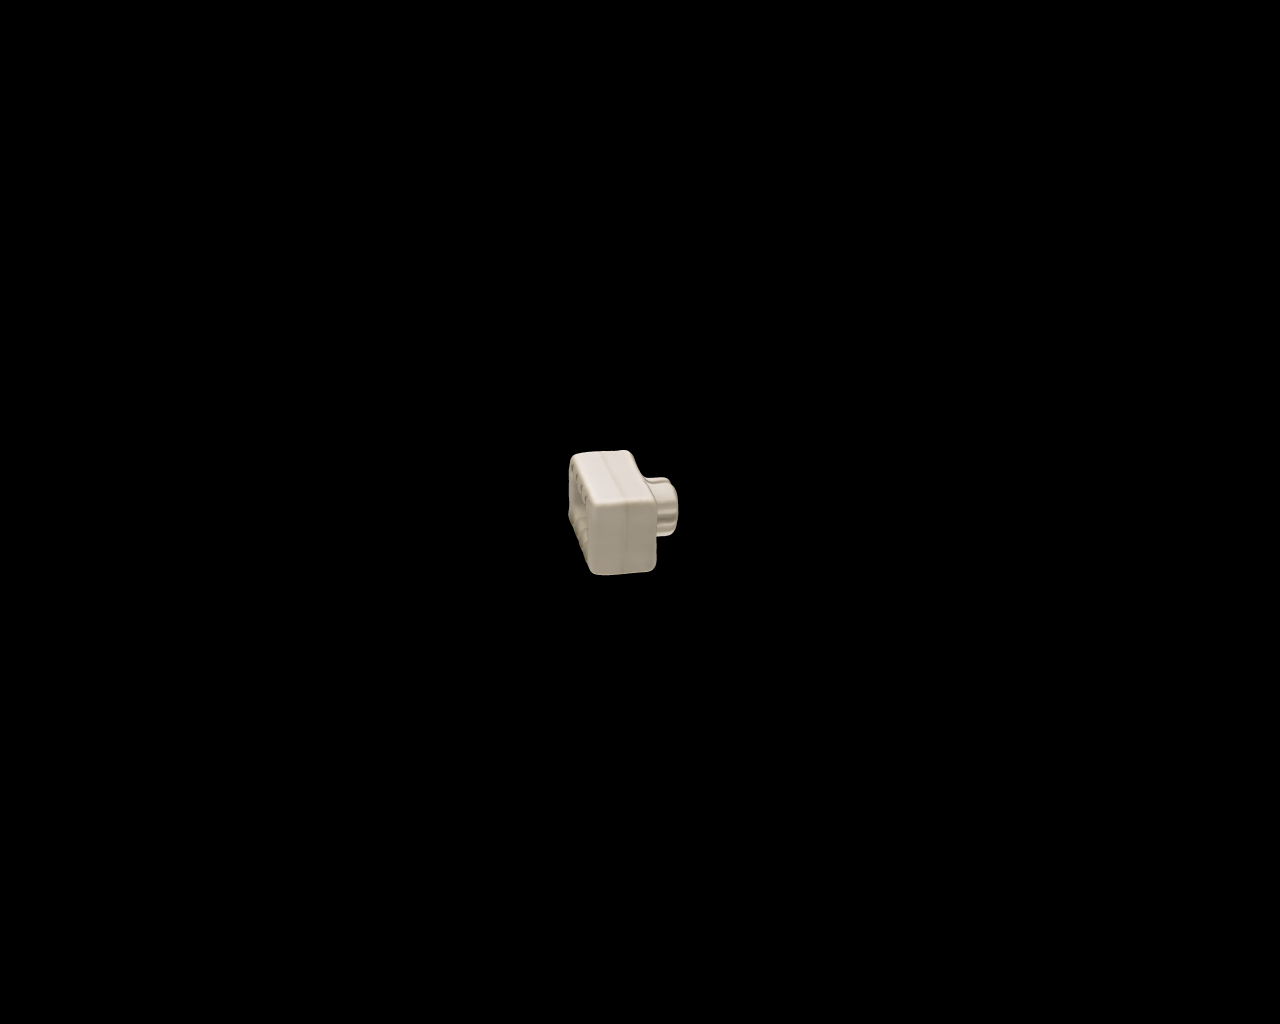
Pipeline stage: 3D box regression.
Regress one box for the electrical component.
[{"bbox_3d":[0.001,-0.003,0.650,0.076,0.047,0.083,-5,25,-10],"label":"electrical component"}]
